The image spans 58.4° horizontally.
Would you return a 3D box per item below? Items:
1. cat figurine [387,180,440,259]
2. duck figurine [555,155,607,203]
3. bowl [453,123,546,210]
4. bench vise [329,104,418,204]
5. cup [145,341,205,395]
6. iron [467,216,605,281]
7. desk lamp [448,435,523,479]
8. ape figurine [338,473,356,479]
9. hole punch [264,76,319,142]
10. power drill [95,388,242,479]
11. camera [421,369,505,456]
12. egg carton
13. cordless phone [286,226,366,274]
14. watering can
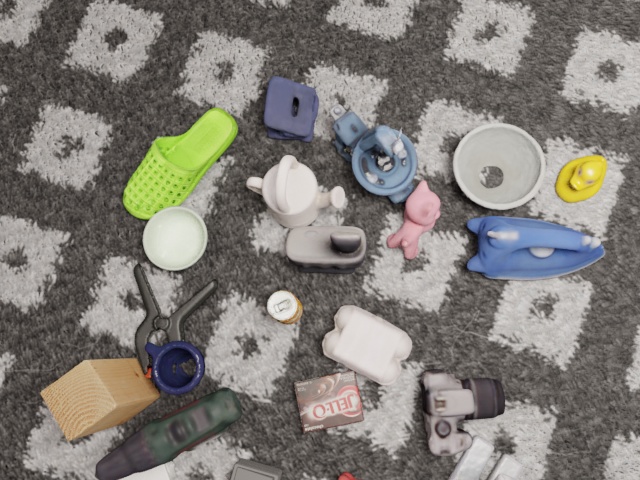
[{"bbox_3d":[0.177,-0.037,1.044,0.067,0.118,0.128,28,82,8],"label":"cat figurine"},{"bbox_3d":[0.494,-0.122,1.059,0.104,0.086,0.077,-41,80,-5],"label":"duck figurine"},{"bbox_3d":[0.328,-0.130,1.075,0.167,0.075,0.167,-1,79,3],"label":"bowl"},{"bbox_3d":[0.085,-0.163,1.021,0.207,0.220,0.121,31,82,8],"label":"bench vise"},{"bbox_3d":[-0.254,0.221,1.028,0.117,0.095,0.092,31,82,8],"label":"cup"},{"bbox_3d":[0.397,0.006,1.012,0.258,0.141,0.119,1,79,3],"label":"iron"},{"bbox_3d":[0.251,0.431,0.901,0.118,0.213,0.203,31,82,9],"label":"desk lamp"},{"bbox_3d":[0.056,0.437,0.972,0.076,0.092,0.078,-30,79,-3],"label":"ape figurine"},{"bbox_3d":[-0.054,-0.255,1.111,0.101,0.091,0.109,6,79,4],"label":"hole punch"},{"bbox_3d":[-0.230,0.319,0.950,0.229,0.208,0.075,-29,79,-3],"label":"power drill"},{"bbox_3d":[0.248,0.293,0.985,0.136,0.101,0.143,-5,79,2],"label":"camera"},{"bbox_3d":[0.085,0.187,1.030,0.150,0.069,0.107,25,81,7],"label":"egg carton"},{"bbox_3d":[0.009,0.004,1.010,0.147,0.185,0.094,-2,79,3],"label":"cordless phone"},{"bbox_3d":[-0.045,-0.090,1.027,0.173,0.194,0.101,-10,79,1],"label":"watering can"}]
